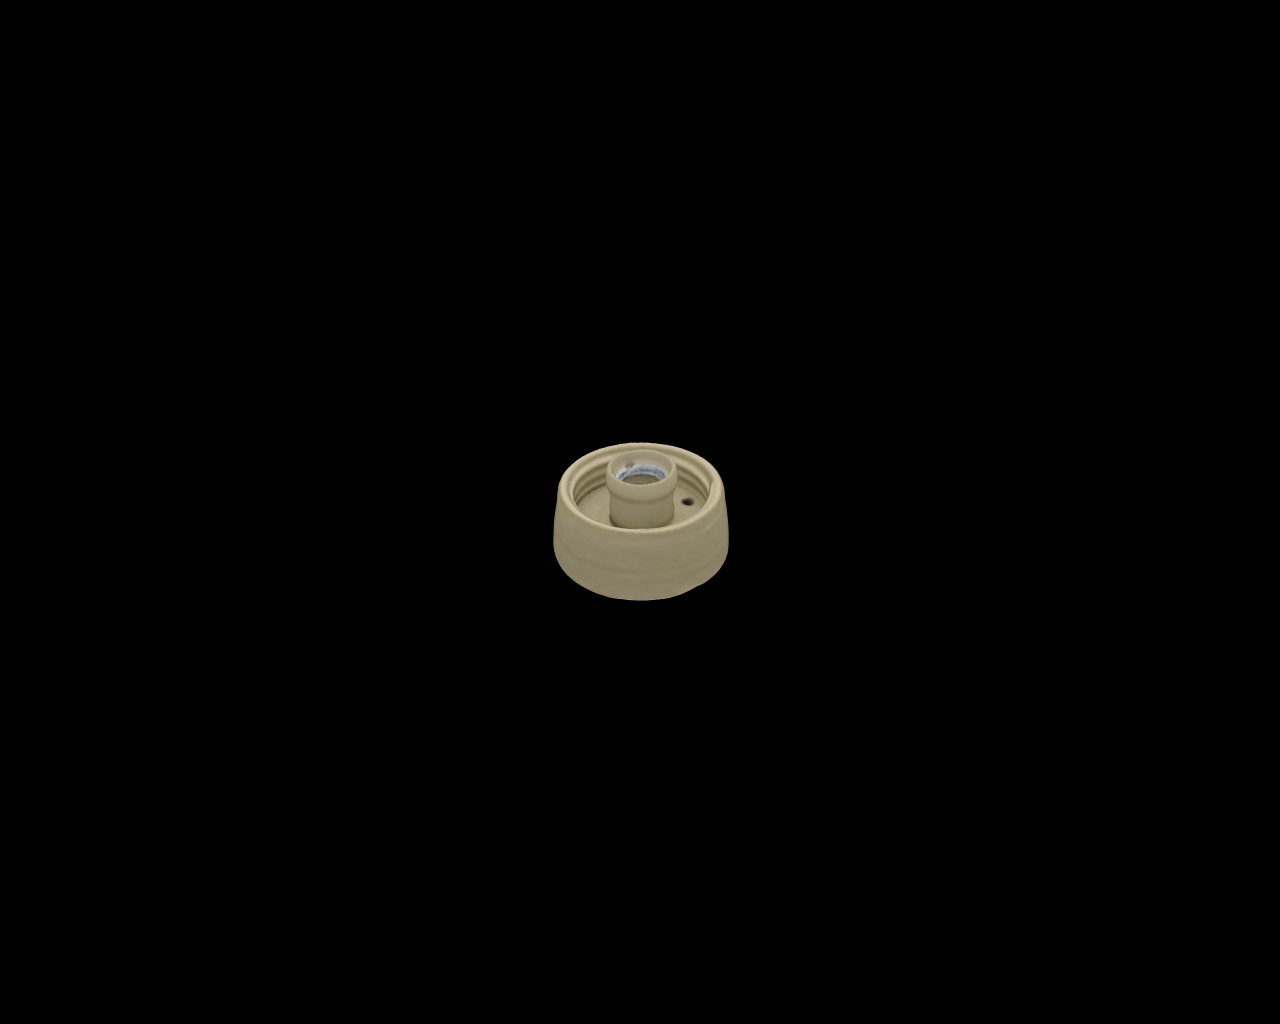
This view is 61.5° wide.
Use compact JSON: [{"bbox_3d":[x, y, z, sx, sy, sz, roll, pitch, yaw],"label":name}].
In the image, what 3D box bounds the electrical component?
[{"bbox_3d":[0.001,-0.003,0.650,0.108,0.060,0.108,0,35,0],"label":"electrical component"}]
